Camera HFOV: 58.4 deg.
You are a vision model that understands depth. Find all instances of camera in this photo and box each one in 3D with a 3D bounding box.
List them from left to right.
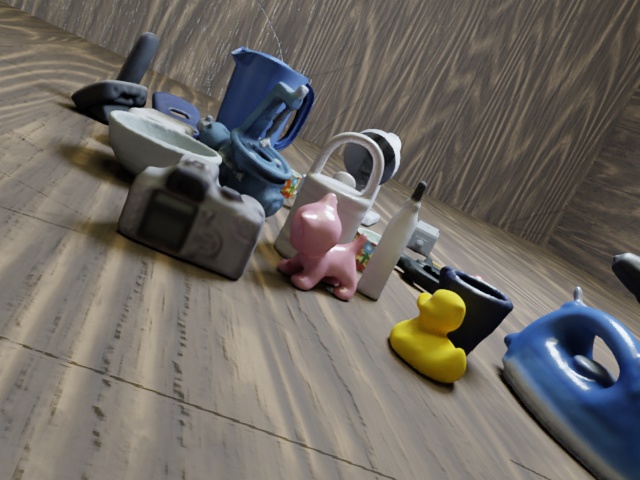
[{"bbox_3d":[-0.133,-0.041,0.649,0.143,0.101,0.136,23,13,-11],"label":"camera"}]

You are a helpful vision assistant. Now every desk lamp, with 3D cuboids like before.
[{"bbox_3d":[0.112,-0.148,1.305,0.117,0.213,0.204,28,13,11],"label":"desk lamp"}]

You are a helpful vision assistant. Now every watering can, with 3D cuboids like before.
[{"bbox_3d":[0.018,-0.060,0.808,0.101,0.194,0.172,21,13,-20],"label":"watering can"}]

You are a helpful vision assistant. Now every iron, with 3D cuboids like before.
[{"bbox_3d":[0.313,0.153,0.646,0.119,0.141,0.258,23,13,-12],"label":"iron"}]

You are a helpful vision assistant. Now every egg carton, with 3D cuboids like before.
[{"bbox_3d":[-0.282,-0.180,0.991,0.107,0.069,0.150,25,12,-3],"label":"egg carton"}]

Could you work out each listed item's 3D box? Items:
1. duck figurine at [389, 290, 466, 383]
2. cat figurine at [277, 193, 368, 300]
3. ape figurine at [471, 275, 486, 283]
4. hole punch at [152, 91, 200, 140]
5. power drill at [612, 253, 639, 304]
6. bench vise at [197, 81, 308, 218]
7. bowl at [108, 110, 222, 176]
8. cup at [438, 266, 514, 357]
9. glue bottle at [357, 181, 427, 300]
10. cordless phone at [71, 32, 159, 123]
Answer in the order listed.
[{"bbox_3d":[0.131,0.099,0.635,0.078,0.086,0.104,19,14,-29],"label":"duck figurine"},{"bbox_3d":[0.006,0.003,0.707,0.128,0.118,0.067,16,16,-37],"label":"cat figurine"},{"bbox_3d":[0.200,0.091,0.787,0.076,0.092,0.078,30,13,18],"label":"ape figurine"},{"bbox_3d":[-0.291,-0.238,1.160,0.109,0.091,0.100,16,16,-38],"label":"hole punch"},{"bbox_3d":[0.452,0.156,0.754,0.229,0.208,0.076,30,13,19],"label":"power drill"},{"bbox_3d":[-0.119,-0.171,0.929,0.207,0.220,0.122,28,13,9],"label":"bench vise"},{"bbox_3d":[-0.233,-0.120,0.832,0.167,0.075,0.167,25,13,-6],"label":"bowl"},{"bbox_3d":[0.174,0.092,0.729,0.092,0.095,0.117,18,15,-33],"label":"cup"},{"bbox_3d":[0.106,-0.003,0.798,0.037,0.173,0.078,27,13,7],"label":"glue bottle"},{"bbox_3d":[-0.380,-0.319,1.095,0.094,0.185,0.148,26,12,3],"label":"cordless phone"}]
